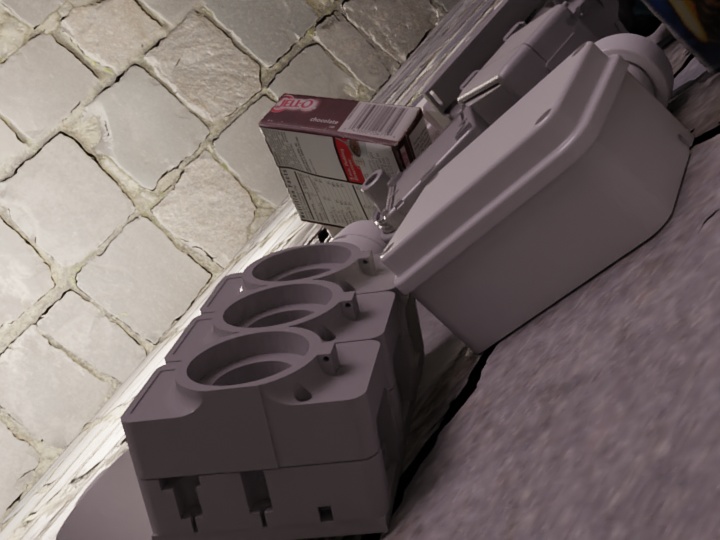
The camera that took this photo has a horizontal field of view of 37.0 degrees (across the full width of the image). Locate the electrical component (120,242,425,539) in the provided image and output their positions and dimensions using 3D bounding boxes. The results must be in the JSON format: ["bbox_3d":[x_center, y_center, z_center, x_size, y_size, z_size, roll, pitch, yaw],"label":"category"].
[{"bbox_3d":[-0.028,0.043,0.443,0.089,0.061,0.150,-7,19,11],"label":"electrical component"}]

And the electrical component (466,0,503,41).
[{"bbox_3d":[0.140,-0.187,0.804,0.078,0.063,0.121,-51,9,-23],"label":"electrical component"}]

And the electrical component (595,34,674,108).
[{"bbox_3d":[0.113,-0.075,0.475,0.045,0.045,0.055,-41,10,40],"label":"electrical component"}]

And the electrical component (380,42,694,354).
[{"bbox_3d":[0.070,-0.029,0.435,0.113,0.057,0.078,-41,11,41],"label":"electrical component"}]

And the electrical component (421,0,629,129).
[{"bbox_3d":[0.108,-0.125,0.668,0.121,0.078,0.063,-49,30,-6],"label":"electrical component"}]

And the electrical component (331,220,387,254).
[{"bbox_3d":[0.000,0.000,0.679,0.055,0.055,0.047,-42,6,33],"label":"electrical component"}]

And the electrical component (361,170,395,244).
[{"bbox_3d":[0.028,-0.034,0.650,0.048,0.062,0.048,-40,20,17],"label":"electrical component"}]

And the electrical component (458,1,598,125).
[{"bbox_3d":[0.099,-0.094,0.576,0.061,0.062,0.096,-49,8,-8],"label":"electrical component"}]

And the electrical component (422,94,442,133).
[{"bbox_3d":[0.096,-0.127,0.753,0.096,0.062,0.061,-52,9,-30],"label":"electrical component"}]

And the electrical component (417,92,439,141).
[{"bbox_3d":[0.045,-0.083,0.824,0.113,0.057,0.078,-47,8,5],"label":"electrical component"}]

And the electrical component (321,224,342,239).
[{"bbox_3d":[-0.006,-0.020,0.774,0.035,0.061,0.035,-47,8,9],"label":"electrical component"}]

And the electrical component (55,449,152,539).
[{"bbox_3d":[-0.166,0.173,0.765,0.099,0.064,0.099,-51,-5,-7],"label":"electrical component"}]

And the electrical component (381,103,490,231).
[{"bbox_3d":[0.055,-0.039,0.545,0.061,0.061,0.096,-46,8,14],"label":"electrical component"}]
